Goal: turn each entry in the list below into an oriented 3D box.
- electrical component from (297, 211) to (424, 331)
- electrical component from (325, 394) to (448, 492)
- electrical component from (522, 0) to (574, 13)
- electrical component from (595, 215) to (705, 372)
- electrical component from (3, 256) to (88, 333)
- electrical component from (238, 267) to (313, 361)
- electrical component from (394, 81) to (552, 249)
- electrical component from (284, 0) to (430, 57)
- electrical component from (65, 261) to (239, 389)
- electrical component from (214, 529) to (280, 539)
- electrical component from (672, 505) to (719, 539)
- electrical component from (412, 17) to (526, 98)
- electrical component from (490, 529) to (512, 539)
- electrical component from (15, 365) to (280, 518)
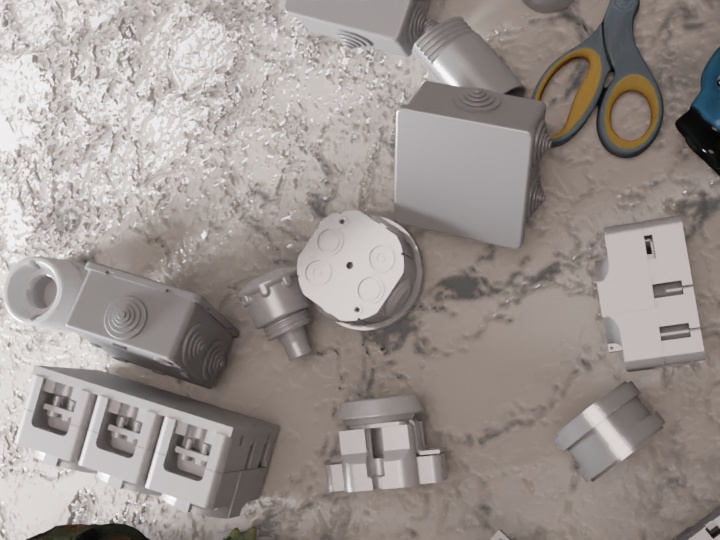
[{"bbox_3d":[0.000,0.000,0.729,0.080,0.051,0.080,-2,82,16],"label":"electrical component"},{"bbox_3d":[0.015,0.113,0.708,0.078,0.058,0.057,-8,84,15],"label":"electrical component"},{"bbox_3d":[0.122,-0.203,0.714,0.044,0.065,0.044,-2,82,15],"label":"electrical component"},{"bbox_3d":[0.180,0.017,0.677,0.056,0.050,0.089,-9,81,14],"label":"electrical component"},{"bbox_3d":[-0.229,0.017,0.794,0.055,0.047,0.055,-2,82,16],"label":"electrical component"},{"bbox_3d":[-0.053,0.032,0.745,0.048,0.048,0.062,-25,87,11],"label":"electrical component"},{"bbox_3d":[0.072,-0.070,0.699,0.100,0.048,0.099,13,129,17],"label":"electrical component"},{"bbox_3d":[0.006,-0.204,0.756,0.100,0.048,0.099,18,88,17],"label":"electrical component"},{"bbox_3d":[-0.143,0.040,0.741,0.100,0.099,0.048,16,74,17],"label":"electrical component"},{"bbox_3d":[-0.068,0.197,0.727,0.062,0.043,0.043,-4,82,14],"label":"electrical component"},{"bbox_3d":[0.207,0.183,0.645,0.089,0.056,0.050,-40,74,7],"label":"electrical component"},{"bbox_3d":[0.071,-0.139,0.732,0.043,0.043,0.081,-40,74,8],"label":"electrical component"},{"bbox_3d":[0.107,0.230,0.663,0.121,0.063,0.078,42,95,17],"label":"electrical component"},{"bbox_3d":[-0.145,0.116,0.735,0.150,0.089,0.061,14,87,17],"label":"electrical component"}]
